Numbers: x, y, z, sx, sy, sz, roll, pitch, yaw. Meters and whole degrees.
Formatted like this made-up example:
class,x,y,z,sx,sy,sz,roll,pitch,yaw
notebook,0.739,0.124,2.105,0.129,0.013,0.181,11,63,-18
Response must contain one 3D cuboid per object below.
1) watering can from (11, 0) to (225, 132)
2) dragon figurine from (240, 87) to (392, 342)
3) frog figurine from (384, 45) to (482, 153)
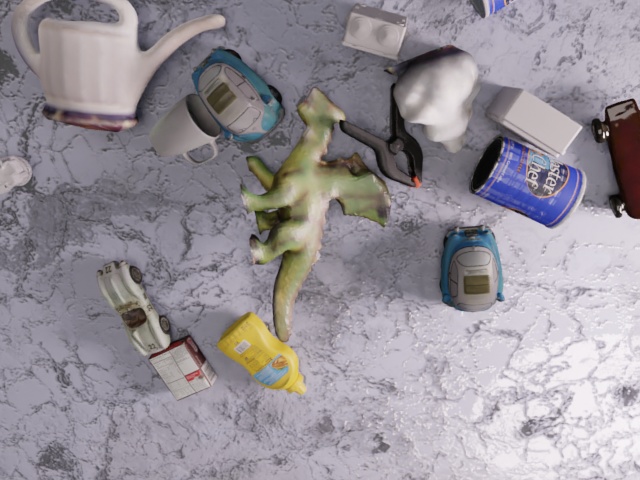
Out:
class,x,y,z,sx,sy,sz,roll,pitch,yaw
watering can,-0.327,-0.282,0.825,0.348,0.221,0.106,9,21,5
dragon figurine,0.003,-0.043,0.861,0.243,0.407,0.123,-11,11,0
frog figurine,0.185,-0.206,0.782,0.139,0.158,0.122,-25,11,-25
